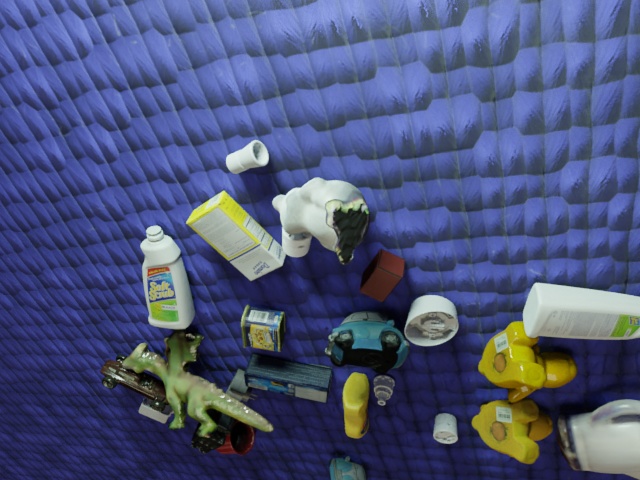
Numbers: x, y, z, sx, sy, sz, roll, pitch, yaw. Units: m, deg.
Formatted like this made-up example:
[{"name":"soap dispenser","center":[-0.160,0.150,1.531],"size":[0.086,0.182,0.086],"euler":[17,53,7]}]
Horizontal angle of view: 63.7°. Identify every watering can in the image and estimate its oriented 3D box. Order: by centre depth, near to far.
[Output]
[{"name":"watering can","center":[0.629,0.450,1.085],"size":[0.223,0.106,0.341],"euler":[-12,124,25]}]

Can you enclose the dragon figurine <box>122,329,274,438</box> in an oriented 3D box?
[{"name":"dragon figurine","center":[-0.301,0.326,1.228],"size":[0.409,0.124,0.239],"euler":[-1,110,25]}]

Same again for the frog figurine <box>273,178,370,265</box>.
[{"name":"frog figurine","center":[0.003,-0.044,0.880],"size":[0.161,0.124,0.135],"euler":[22,154,48]}]
